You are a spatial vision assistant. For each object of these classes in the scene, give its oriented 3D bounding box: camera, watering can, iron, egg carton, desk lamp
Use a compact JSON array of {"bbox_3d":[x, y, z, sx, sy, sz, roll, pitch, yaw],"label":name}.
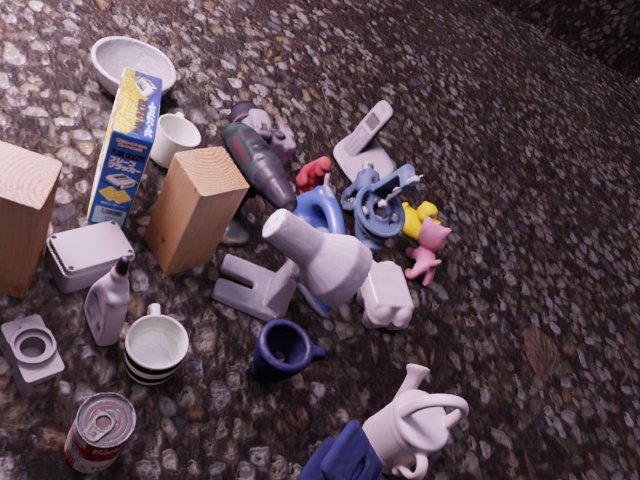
[{"bbox_3d":[-0.132,-0.239,1.232,0.144,0.100,0.136,4,52,-31],"label":"camera"},{"bbox_3d":[0.150,0.279,0.896,0.101,0.194,0.172,1,53,-33],"label":"watering can"},{"bbox_3d":[0.010,0.004,1.084,0.119,0.141,0.258,6,51,-30],"label":"iron"},{"bbox_3d":[0.121,0.106,1.121,0.107,0.069,0.150,7,50,-29],"label":"egg carton"},{"bbox_3d":[-0.046,0.048,0.953,0.204,0.213,0.118,24,44,-14],"label":"desk lamp"}]

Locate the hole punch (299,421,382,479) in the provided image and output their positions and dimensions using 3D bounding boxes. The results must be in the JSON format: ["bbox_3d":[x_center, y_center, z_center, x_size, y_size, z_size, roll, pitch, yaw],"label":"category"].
[{"bbox_3d":[0.043,0.339,0.848,0.101,0.091,0.109,42,42,5],"label":"hole punch"}]

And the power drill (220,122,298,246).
[{"bbox_3d":[-0.128,-0.086,1.020,0.076,0.208,0.229,-6,57,-37],"label":"power drill"}]

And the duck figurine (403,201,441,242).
[{"bbox_3d":[0.232,-0.055,1.325,0.104,0.086,0.078,45,43,9],"label":"duck figurine"}]

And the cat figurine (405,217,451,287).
[{"bbox_3d":[0.240,0.018,1.243,0.067,0.117,0.128,21,45,-17],"label":"cat figurine"}]

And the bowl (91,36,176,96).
[{"bbox_3d":[-0.384,-0.333,1.167,0.168,0.074,0.167,18,45,-19],"label":"bowl"}]

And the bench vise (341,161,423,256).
[{"bbox_3d":[0.119,-0.101,1.191,0.122,0.219,0.207,-5,56,-36],"label":"bench vise"}]

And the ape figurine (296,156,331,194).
[{"bbox_3d":[-0.007,-0.143,1.238,0.078,0.092,0.076,14,47,-23],"label":"ape figurine"}]

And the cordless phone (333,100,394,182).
[{"bbox_3d":[0.125,-0.216,1.321,0.094,0.185,0.147,-17,64,-42],"label":"cordless phone"}]

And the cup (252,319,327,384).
[{"bbox_3d":[-0.058,0.188,0.911,0.118,0.095,0.091,14,47,-24],"label":"cup"}]

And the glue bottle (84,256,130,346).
[{"bbox_3d":[-0.289,0.076,0.797,0.037,0.173,0.078,-9,59,-38],"label":"glue bottle"}]
